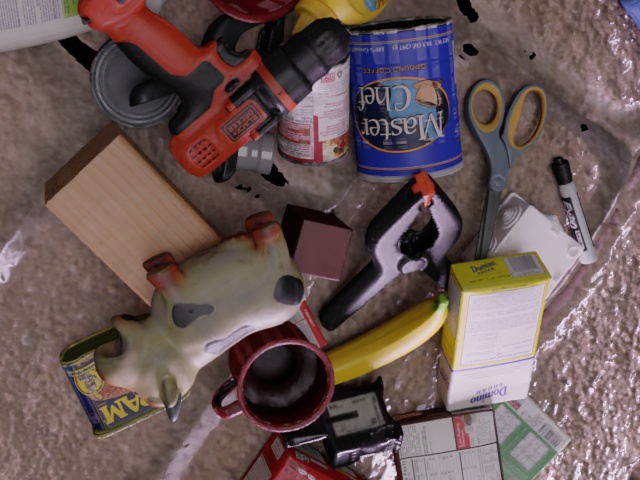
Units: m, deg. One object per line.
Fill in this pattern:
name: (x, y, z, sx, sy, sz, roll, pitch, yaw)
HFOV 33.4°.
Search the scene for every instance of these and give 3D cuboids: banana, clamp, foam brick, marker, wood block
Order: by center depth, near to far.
clamp: (-0.093, -0.151, 0.960, 0.120, 0.039, 0.171, 35, 73, -36)
wood block: (-0.148, -0.001, 0.983, 0.090, 0.091, 0.206, -43, 110, -1)
foam brick: (-0.007, 0.001, 1.027, 0.051, 0.078, 0.053, 13, 100, -16)
clamp: (0.095, 0.014, 1.031, 0.164, 0.036, 0.210, -6, 142, -18)
banana: (0.054, 0.103, 1.071, 0.198, 0.037, 0.069, -32, 146, 19)
marker: (0.267, -0.032, 1.120, 0.020, 0.020, 0.121, -24, 109, -8)

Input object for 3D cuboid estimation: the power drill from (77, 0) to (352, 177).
power drill: (-0.090, -0.167, 0.876, 0.184, 0.057, 0.187, -40, 115, 4)

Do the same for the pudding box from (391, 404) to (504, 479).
pudding box: (0.134, 0.225, 1.131, 0.113, 0.039, 0.090, -9, 98, -3)

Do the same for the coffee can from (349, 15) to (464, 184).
coffee can: (0.078, -0.133, 1.000, 0.102, 0.103, 0.140, -10, 106, -12)

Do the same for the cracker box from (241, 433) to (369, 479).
cracker box: (-0.032, 0.329, 1.109, 0.164, 0.072, 0.214, 33, 95, -19)

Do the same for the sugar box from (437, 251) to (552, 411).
sugar box: (0.172, 0.095, 1.080, 0.093, 0.048, 0.176, -8, 134, -11)

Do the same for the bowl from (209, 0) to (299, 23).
bowl: (-0.065, -0.275, 0.933, 0.161, 0.055, 0.162, -17, 118, -36)

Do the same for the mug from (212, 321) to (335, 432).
mug: (-0.051, 0.130, 1.013, 0.117, 0.081, 0.093, -34, 111, -4)

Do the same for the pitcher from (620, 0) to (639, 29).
pitcher: (0.406, -0.182, 1.057, 0.145, 0.149, 0.242, -41, 108, 15)

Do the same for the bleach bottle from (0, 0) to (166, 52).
bleach bottle: (-0.232, -0.212, 0.922, 0.250, 0.068, 0.102, -9, 107, -15)

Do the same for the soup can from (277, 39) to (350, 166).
soup can: (-0.007, -0.128, 0.982, 0.068, 0.068, 0.102, -9, 126, -12)

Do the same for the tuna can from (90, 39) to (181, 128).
tuna can: (-0.166, -0.147, 0.970, 0.086, 0.034, 0.086, -4, 105, -14)

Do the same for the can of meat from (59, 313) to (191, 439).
can of meat: (-0.188, 0.128, 1.025, 0.102, 0.057, 0.084, -25, 106, -8)

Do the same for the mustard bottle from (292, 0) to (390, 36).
mustard bottle: (0.035, -0.252, 0.954, 0.191, 0.058, 0.096, -55, 135, -13)

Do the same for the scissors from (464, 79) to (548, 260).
scissors: (0.163, -0.073, 1.065, 0.096, 0.016, 0.201, 28, 84, -12)

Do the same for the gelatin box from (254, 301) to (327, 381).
gelatin box: (-0.049, 0.093, 1.065, 0.089, 0.030, 0.073, -29, 111, -5)
